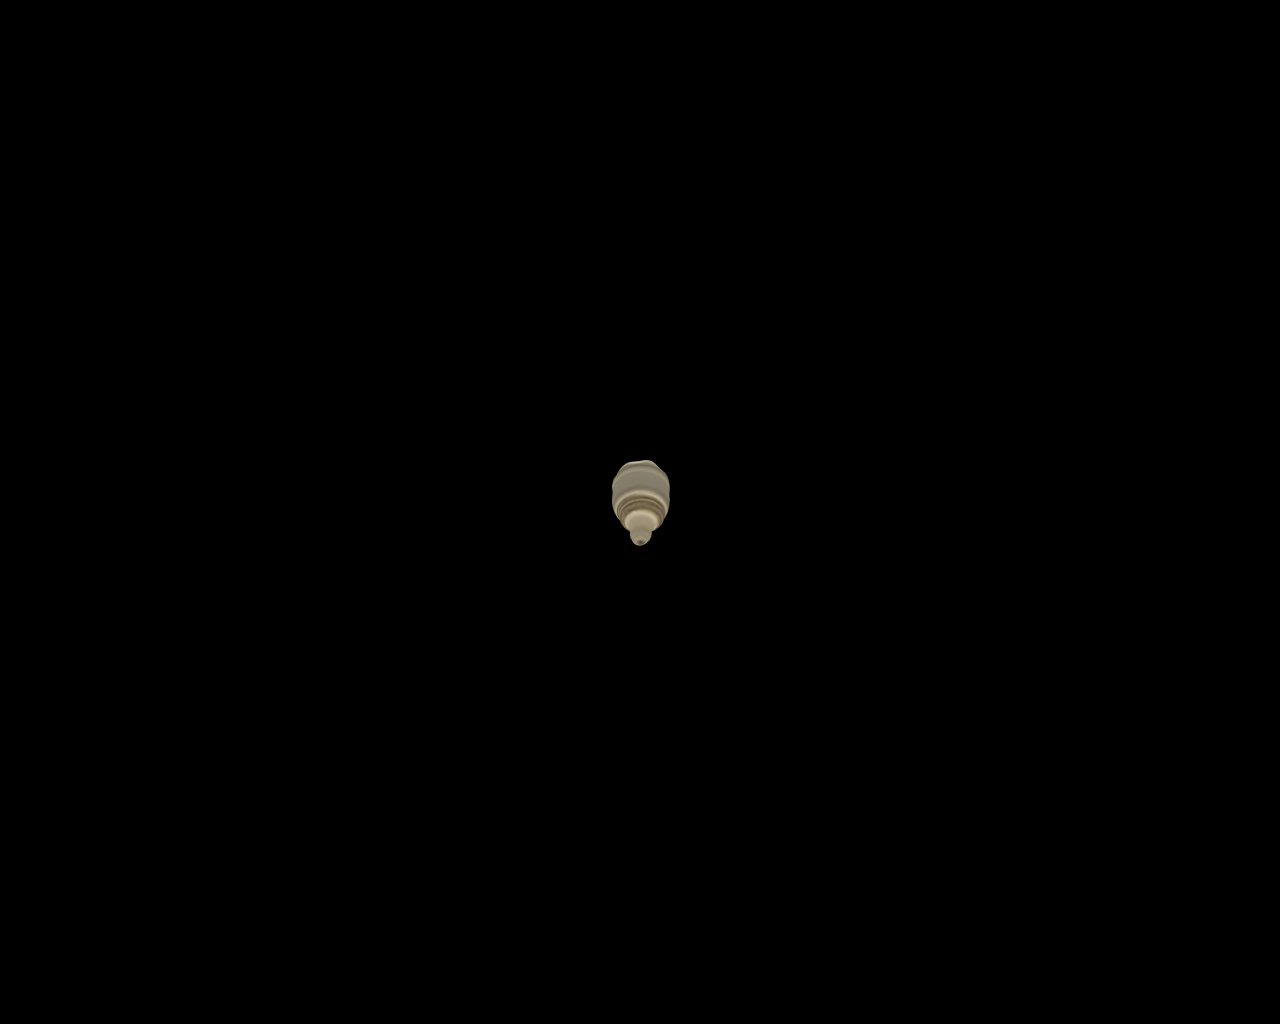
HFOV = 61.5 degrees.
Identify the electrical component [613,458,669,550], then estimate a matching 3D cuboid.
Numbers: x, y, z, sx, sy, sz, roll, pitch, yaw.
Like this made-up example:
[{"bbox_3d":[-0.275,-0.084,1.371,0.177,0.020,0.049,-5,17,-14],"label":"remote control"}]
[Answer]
[{"bbox_3d":[0.001,-0.003,0.650,0.035,0.035,0.061,0,43,0],"label":"electrical component"}]
